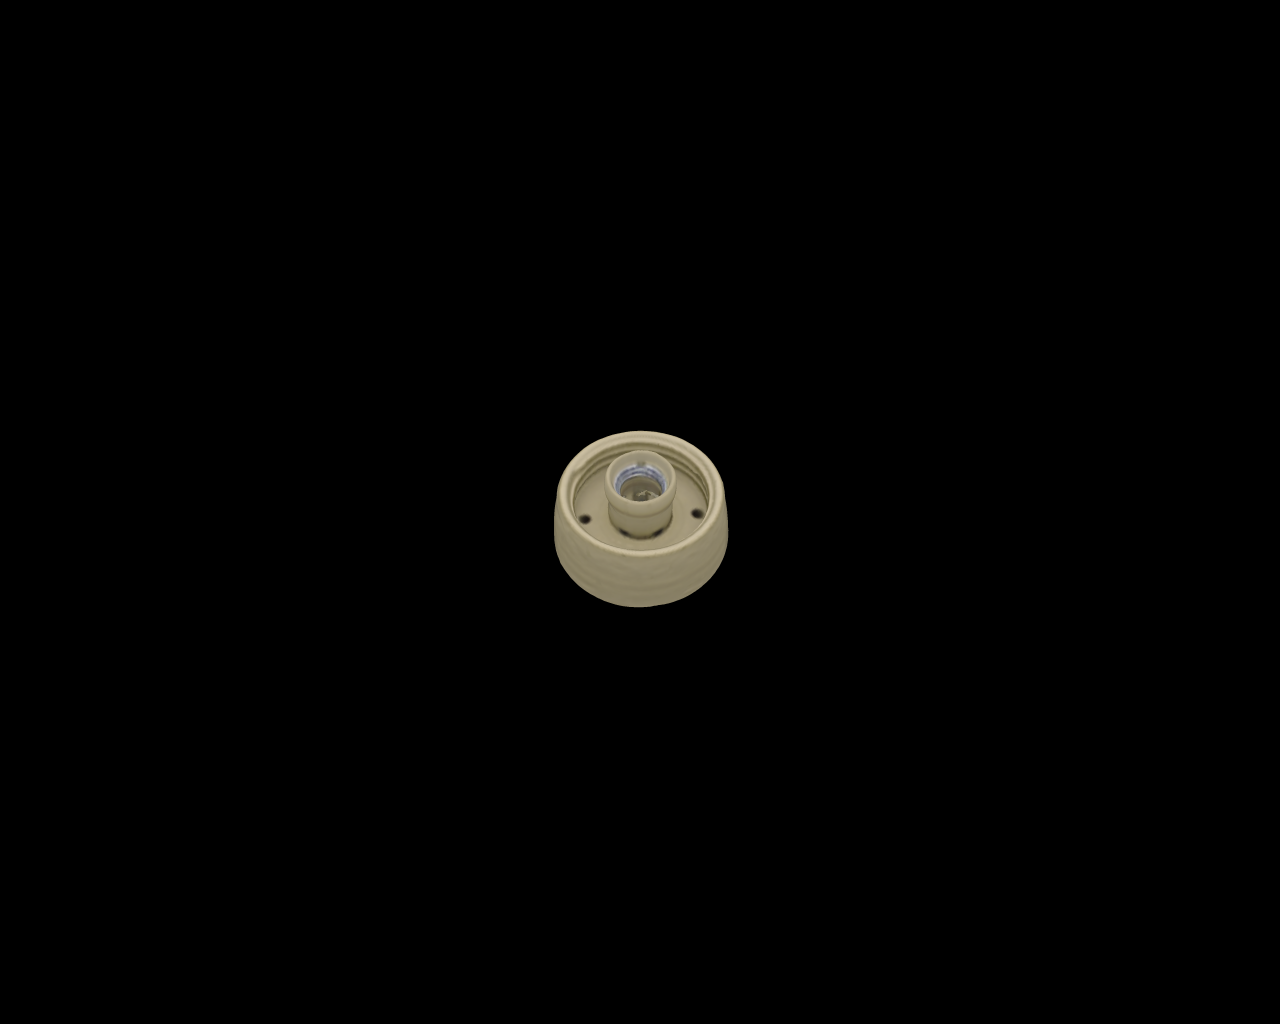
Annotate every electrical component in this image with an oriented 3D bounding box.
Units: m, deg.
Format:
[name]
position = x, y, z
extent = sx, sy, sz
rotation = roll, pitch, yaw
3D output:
[electrical component]
position = 0.001, -0.003, 0.650
extent = 0.108, 0.108, 0.060
rotation = 0, -38, 0
